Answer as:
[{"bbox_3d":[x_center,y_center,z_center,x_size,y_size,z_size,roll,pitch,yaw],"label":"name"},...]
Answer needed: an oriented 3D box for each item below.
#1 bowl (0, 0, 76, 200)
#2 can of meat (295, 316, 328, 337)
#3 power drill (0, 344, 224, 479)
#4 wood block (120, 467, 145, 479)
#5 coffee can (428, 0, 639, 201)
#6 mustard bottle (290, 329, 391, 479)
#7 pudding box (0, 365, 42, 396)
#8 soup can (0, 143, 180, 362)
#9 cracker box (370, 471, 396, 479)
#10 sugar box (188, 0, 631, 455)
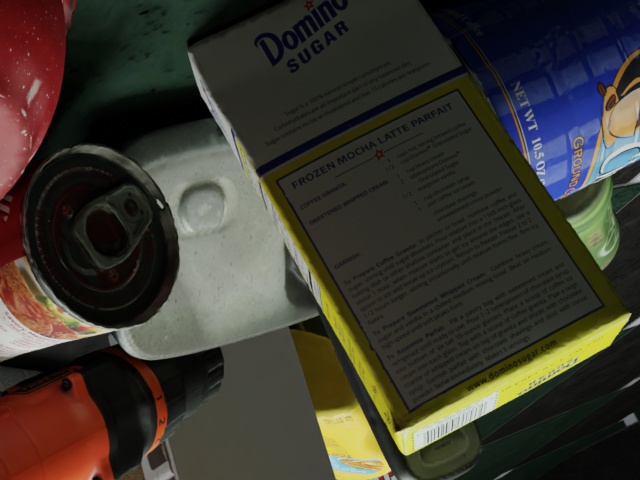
[{"bbox_3d":[-0.139,-0.038,0.317,0.162,0.055,0.162,-26,159,-11],"label":"bowl"},{"bbox_3d":[0.032,0.064,0.776,0.102,0.057,0.084,-24,157,-6],"label":"can of meat"},{"bbox_3d":[-0.155,0.090,0.491,0.188,0.057,0.184,-16,-178,28],"label":"power drill"},{"bbox_3d":[-0.084,0.139,0.754,0.091,0.090,0.206,-31,159,1],"label":"wood block"},{"bbox_3d":[0.118,-0.078,0.494,0.140,0.103,0.103,-25,159,-12],"label":"coffee can"},{"bbox_3d":[0.009,0.125,0.738,0.096,0.058,0.191,9,155,22],"label":"mustard bottle"},{"bbox_3d":[-0.201,0.121,0.614,0.113,0.039,0.090,-40,159,9],"label":"pudding box"},{"bbox_3d":[-0.112,0.010,0.404,0.102,0.068,0.068,-18,170,38],"label":"soup can"},{"bbox_3d":[-0.015,0.220,0.946,0.164,0.072,0.214,-23,-174,-18],"label":"cracker box"},{"bbox_3d":[0.028,-0.018,0.410,0.093,0.176,0.048,-26,157,-7],"label":"sugar box"}]
